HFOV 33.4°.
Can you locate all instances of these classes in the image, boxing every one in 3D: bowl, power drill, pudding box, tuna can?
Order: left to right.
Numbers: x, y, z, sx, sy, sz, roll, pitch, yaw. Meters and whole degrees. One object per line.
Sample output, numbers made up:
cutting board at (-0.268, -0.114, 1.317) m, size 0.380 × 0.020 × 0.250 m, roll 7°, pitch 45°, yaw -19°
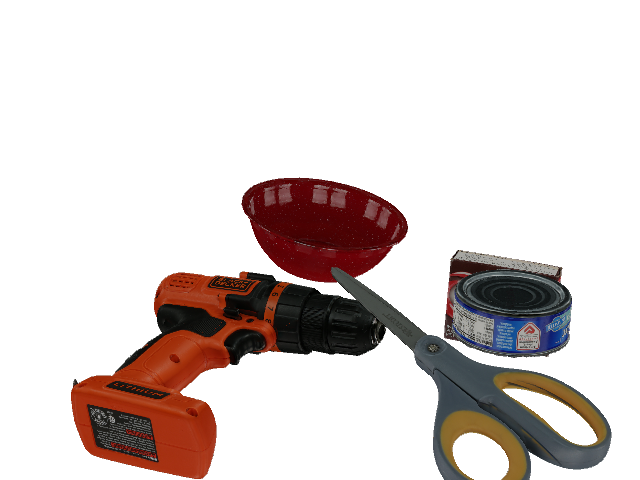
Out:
power drill at (-0.067, 0.086, 0.743) m, size 0.185 × 0.057 × 0.187 m, roll 5°, pitch 27°, yaw 25°
bowl at (0.000, -0.005, 1.032) m, size 0.162 × 0.055 × 0.162 m, roll 8°, pitch 25°, yaw -4°
pudding box at (0.188, 0.064, 1.102) m, size 0.114 × 0.090 × 0.039 m, roll 8°, pitch 22°, yaw 16°
tuna can at (0.139, 0.051, 0.778) m, size 0.086 × 0.034 × 0.086 m, roll 0°, pitch 21°, yaw 0°

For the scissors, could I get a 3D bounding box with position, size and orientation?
scissors at (0.055, 0.075, 0.571) m, size 0.202 × 0.016 × 0.096 m, roll 25°, pitch 46°, yaw 33°
